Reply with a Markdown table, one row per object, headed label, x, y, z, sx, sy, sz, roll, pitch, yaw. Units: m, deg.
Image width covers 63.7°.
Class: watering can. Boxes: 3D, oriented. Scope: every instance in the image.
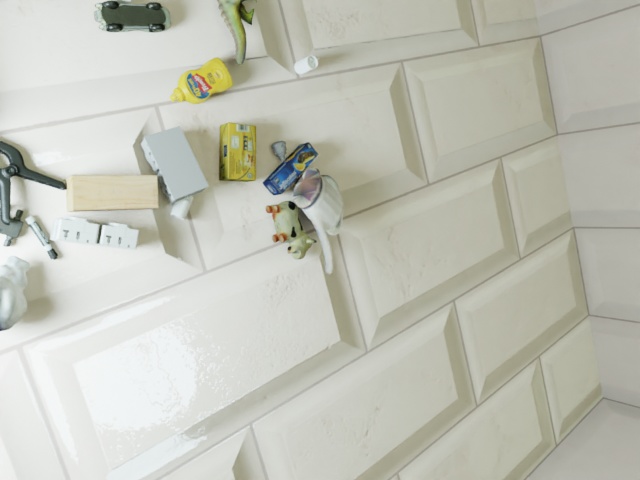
| label | x | y | z | sx | sy | sz | roll | pitch | yaw |
| --- | --- | --- | --- | --- | --- | --- | --- | --- | --- |
| watering can | 0.005 | -0.083 | 1.659 | 0.221 | 0.103 | 0.356 | 43 | 41 | -40 |

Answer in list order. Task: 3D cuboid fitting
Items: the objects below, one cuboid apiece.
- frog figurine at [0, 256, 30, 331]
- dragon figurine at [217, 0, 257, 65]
| label | x | y | z | sx | sy | sz | roll | pitch | yaw |
| --- | --- | --- | --- | --- | --- | --- | --- | --- | --- |
| frog figurine | -0.718 | 0.124 | 1.184 | 0.162 | 0.123 | 0.134 | -53 | 151 | -33 |
| dragon figurine | -0.300 | -0.741 | 1.522 | 0.242 | 0.121 | 0.414 | 12 | 79 | -18 |
